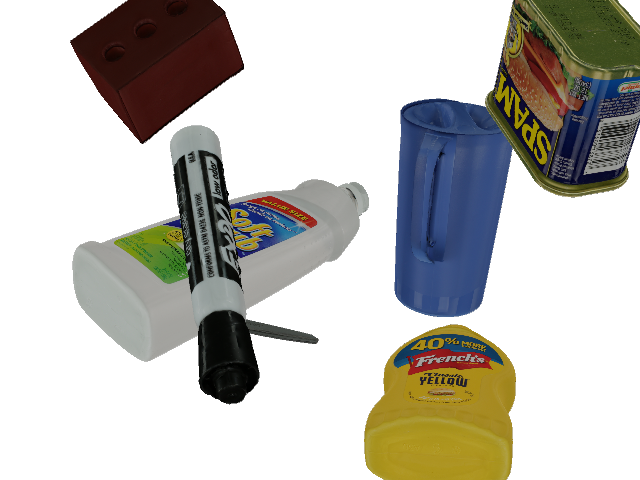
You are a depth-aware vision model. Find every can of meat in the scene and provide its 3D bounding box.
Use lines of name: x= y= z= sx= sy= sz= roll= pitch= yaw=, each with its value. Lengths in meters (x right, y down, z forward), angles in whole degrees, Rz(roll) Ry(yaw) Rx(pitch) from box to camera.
can of meat: x=0.139 y=-0.089 z=0.596 sx=0.057 sy=0.084 sz=0.102 roll=-10 pitch=46 yaw=-15

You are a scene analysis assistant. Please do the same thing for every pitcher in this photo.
pitcher: x=0.145 y=-0.033 z=1.243 sx=0.149 sy=0.243 sz=0.145 roll=-6 pitch=26 yaw=-20

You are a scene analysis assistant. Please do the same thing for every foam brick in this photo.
foam brick: x=-0.093 y=-0.107 z=0.614 sx=0.078 sy=0.053 sz=0.051 roll=-39 pitch=-27 yaw=-10

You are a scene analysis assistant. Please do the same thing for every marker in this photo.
marker: x=-0.037 y=0.005 z=0.364 sx=0.020 sy=0.020 sz=0.121 roll=0 pitch=44 yaw=-14

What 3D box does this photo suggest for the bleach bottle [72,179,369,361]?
bleach bottle: x=-0.064 y=0.004 z=0.849 sx=0.250 sy=0.068 sz=0.103 roll=-27 pitch=49 yaw=-36

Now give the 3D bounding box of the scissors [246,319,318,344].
scissors: x=-0.104 y=0.065 z=1.029 sx=0.201 sy=0.016 sz=0.096 roll=3 pitch=33 yaw=-4

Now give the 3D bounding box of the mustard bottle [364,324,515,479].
mustard bottle: x=0.092 y=0.109 z=0.770 sx=0.096 sy=0.058 sz=0.191 roll=0 pitch=19 yaw=12
